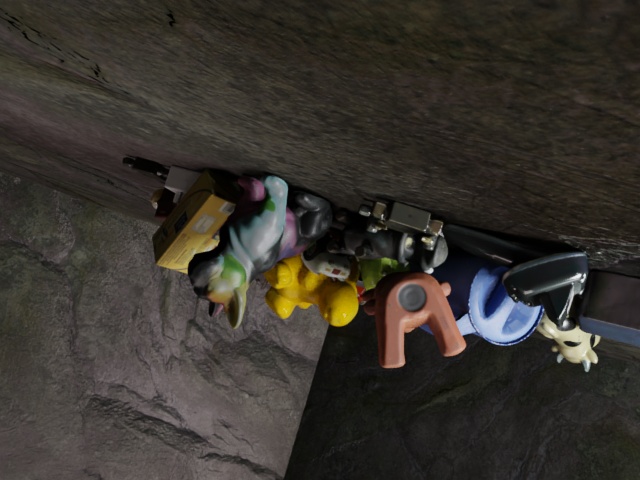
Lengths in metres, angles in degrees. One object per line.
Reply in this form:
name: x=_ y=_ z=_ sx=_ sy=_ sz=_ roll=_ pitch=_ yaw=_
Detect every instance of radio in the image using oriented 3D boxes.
radio: x=0.453 y=0.108 z=0.782 sx=0.131 sy=0.073 sz=0.229 roll=14 pitch=171 yaw=29

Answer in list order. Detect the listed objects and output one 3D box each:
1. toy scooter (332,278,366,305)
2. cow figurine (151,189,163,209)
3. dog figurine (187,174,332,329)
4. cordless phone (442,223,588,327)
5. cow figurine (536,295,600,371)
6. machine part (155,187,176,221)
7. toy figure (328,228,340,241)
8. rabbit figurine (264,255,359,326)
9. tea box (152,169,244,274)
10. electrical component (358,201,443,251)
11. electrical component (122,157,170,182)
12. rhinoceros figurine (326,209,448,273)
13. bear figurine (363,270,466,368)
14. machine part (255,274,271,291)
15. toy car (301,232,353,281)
toy scooter: x=0.043 y=0.073 z=1.149 sx=0.135 sy=0.075 sz=0.184 roll=33 pitch=-151 yaw=-30
cow figurine: x=-0.275 y=-0.066 z=1.163 sx=0.167 sy=0.068 sz=0.098 roll=18 pitch=169 yaw=-40
dog figurine: x=-0.089 y=0.022 z=0.788 sx=0.191 sy=0.219 sz=0.109 roll=23 pitch=174 yaw=-39
cordless phone: x=0.254 y=0.034 z=0.719 sx=0.184 sy=0.088 sz=0.146 roll=26 pitch=179 yaw=28
cow figurine: x=0.443 y=0.154 z=0.953 sx=0.194 sy=0.127 sz=0.086 roll=25 pitch=172 yaw=-40
machine part: x=-0.201 y=-0.050 z=1.040 sx=0.201 sy=0.087 sz=0.201 roll=22 pitch=171 yaw=-30
toy figure: x=-0.002 y=-0.002 z=1.063 sx=0.154 sy=0.057 sz=0.064 roll=16 pitch=178 yaw=-26
rabbit figurine: x=0.003 y=0.092 z=0.952 sx=0.162 sy=0.121 sz=0.173 roll=-20 pitch=-143 yaw=-39
tea box: x=-0.188 y=-0.023 z=0.876 sx=0.098 sy=0.169 sz=0.068 roll=24 pitch=-148 yaw=-40
electrical component: x=0.104 y=-0.020 z=0.694 sx=0.102 sy=0.045 sz=0.078 roll=18 pitch=172 yaw=-12
electrical component: x=-0.297 y=-0.122 z=0.946 sx=0.094 sy=0.021 sz=0.063 roll=15 pitch=174 yaw=9
rhinoceros figurine: x=0.098 y=0.005 z=0.800 sx=0.112 sy=0.073 sz=0.191 roll=24 pitch=170 yaw=-41
bear figurine: x=0.123 y=0.106 z=0.776 sx=0.120 sy=0.132 sz=0.195 roll=-12 pitch=170 yaw=-1
machine part: x=-0.075 y=0.031 z=1.091 sx=0.079 sy=0.079 sz=0.243 roll=16 pitch=-154 yaw=8
toy car: x=-0.008 y=0.004 z=0.920 sx=0.073 sy=0.056 sz=0.202 roll=17 pitch=-162 yaw=-29
